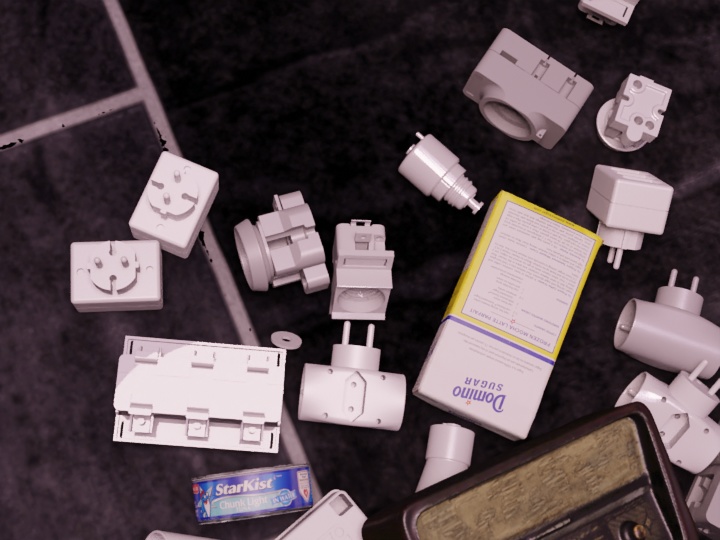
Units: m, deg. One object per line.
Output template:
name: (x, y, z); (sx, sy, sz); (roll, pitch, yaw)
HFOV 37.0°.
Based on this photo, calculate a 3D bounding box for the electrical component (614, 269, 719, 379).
electrical component: (0.254, 0.039, 0.867); (0.077, 0.043, 0.079); (19, 75, -2)

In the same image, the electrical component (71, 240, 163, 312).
electrical component: (-0.183, 0.001, 0.804); (0.066, 0.076, 0.047); (-2, 77, -8)

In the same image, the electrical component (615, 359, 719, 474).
electrical component: (0.254, 0.106, 0.841); (0.077, 0.043, 0.079); (37, 106, 2)

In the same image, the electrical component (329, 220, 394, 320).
electrical component: (0.000, 0.000, 0.832); (0.042, 0.081, 0.063); (3, 54, -7)

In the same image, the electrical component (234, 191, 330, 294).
electrical component: (-0.063, -0.016, 0.833); (0.057, 0.058, 0.078); (-16, 76, -12)

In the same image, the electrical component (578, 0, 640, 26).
electrical component: (0.219, -0.245, 0.918); (0.042, 0.064, 0.081); (26, 75, 1)

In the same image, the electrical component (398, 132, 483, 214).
electrical component: (0.067, -0.075, 0.871); (0.078, 0.040, 0.040); (41, 76, 3)

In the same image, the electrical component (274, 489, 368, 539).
electrical component: (-0.022, 0.234, 0.780); (0.109, 0.056, 0.108); (-39, 84, -14)

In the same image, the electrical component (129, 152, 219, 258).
electrical component: (-0.142, -0.055, 0.822); (0.047, 0.076, 0.065); (23, 75, -1)

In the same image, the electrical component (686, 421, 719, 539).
electrical component: (0.327, 0.149, 0.841); (0.089, 0.061, 0.150); (29, 75, 0)

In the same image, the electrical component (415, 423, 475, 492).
electrical component: (0.066, 0.150, 0.819); (0.044, 0.044, 0.065); (12, 71, -4)

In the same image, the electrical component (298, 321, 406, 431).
electrical component: (-0.005, 0.079, 0.823); (0.077, 0.043, 0.079); (7, 81, -5)

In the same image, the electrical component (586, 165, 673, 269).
electrical component: (0.214, -0.040, 0.873); (0.047, 0.065, 0.076); (8, 105, -5)

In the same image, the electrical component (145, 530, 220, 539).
electrical component: (-0.126, 0.233, 0.749); (0.064, 0.099, 0.099); (6, 76, -12)

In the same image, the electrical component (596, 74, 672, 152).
electrical component: (0.226, -0.127, 0.896); (0.048, 0.055, 0.066); (22, 75, -2)

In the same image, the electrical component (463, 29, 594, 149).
electrical component: (0.136, -0.146, 0.891); (0.089, 0.050, 0.055); (34, 75, 1)

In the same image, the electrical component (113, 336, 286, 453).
electrical component: (-0.118, 0.091, 0.798); (0.121, 0.063, 0.078); (5, 76, -6)
